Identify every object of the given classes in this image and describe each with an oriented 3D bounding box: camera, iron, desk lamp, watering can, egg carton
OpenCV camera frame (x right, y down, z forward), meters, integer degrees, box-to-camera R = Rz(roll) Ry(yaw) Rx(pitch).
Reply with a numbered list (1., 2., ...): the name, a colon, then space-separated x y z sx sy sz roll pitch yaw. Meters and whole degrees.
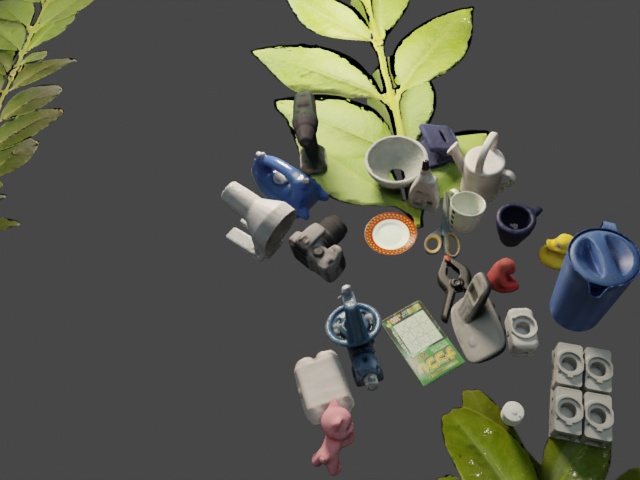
1. camera: 0.013 0.005 1.398 0.142 0.101 0.137 37 68 27
2. iron: -0.104 -0.166 1.501 0.257 0.142 0.119 34 67 26
3. desk lamp: -0.152 -0.040 1.380 0.202 0.214 0.118 30 65 24
4. watering can: 0.398 -0.187 1.418 0.172 0.194 0.101 7 58 12
5. egg carton: 0.006 0.312 1.215 0.107 0.069 0.150 -19 56 -5

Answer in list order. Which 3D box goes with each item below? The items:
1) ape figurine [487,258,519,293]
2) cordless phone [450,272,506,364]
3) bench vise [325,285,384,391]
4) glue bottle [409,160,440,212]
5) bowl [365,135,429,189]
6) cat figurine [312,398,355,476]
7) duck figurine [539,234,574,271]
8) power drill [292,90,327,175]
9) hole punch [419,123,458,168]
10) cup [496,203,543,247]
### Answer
1. ape figurine: 0.420 0.075 1.304 0.076 0.092 0.078 0 57 8
2. cordless phone: 0.338 0.163 1.201 0.094 0.185 0.147 -16 56 -3
3. bench vise: 0.089 0.196 1.190 0.121 0.220 0.207 -31 58 -13
4. glue bottle: 0.260 -0.138 1.416 0.078 0.173 0.037 17 61 18
5. bowl: 0.202 -0.193 1.519 0.167 0.075 0.167 -3 56 5
6. cat figurine: 0.026 0.387 1.134 0.067 0.118 0.128 16 60 17
7. duck figurine: 0.567 0.020 1.325 0.104 0.086 0.077 4 57 10
8. power drill: -0.029 -0.275 1.522 0.075 0.209 0.229 -8 56 3
9. hole punch: 0.321 -0.265 1.541 0.101 0.091 0.108 -15 56 -3
10. cup: 0.471 -0.033 1.367 0.118 0.095 0.091 -24 57 -9
